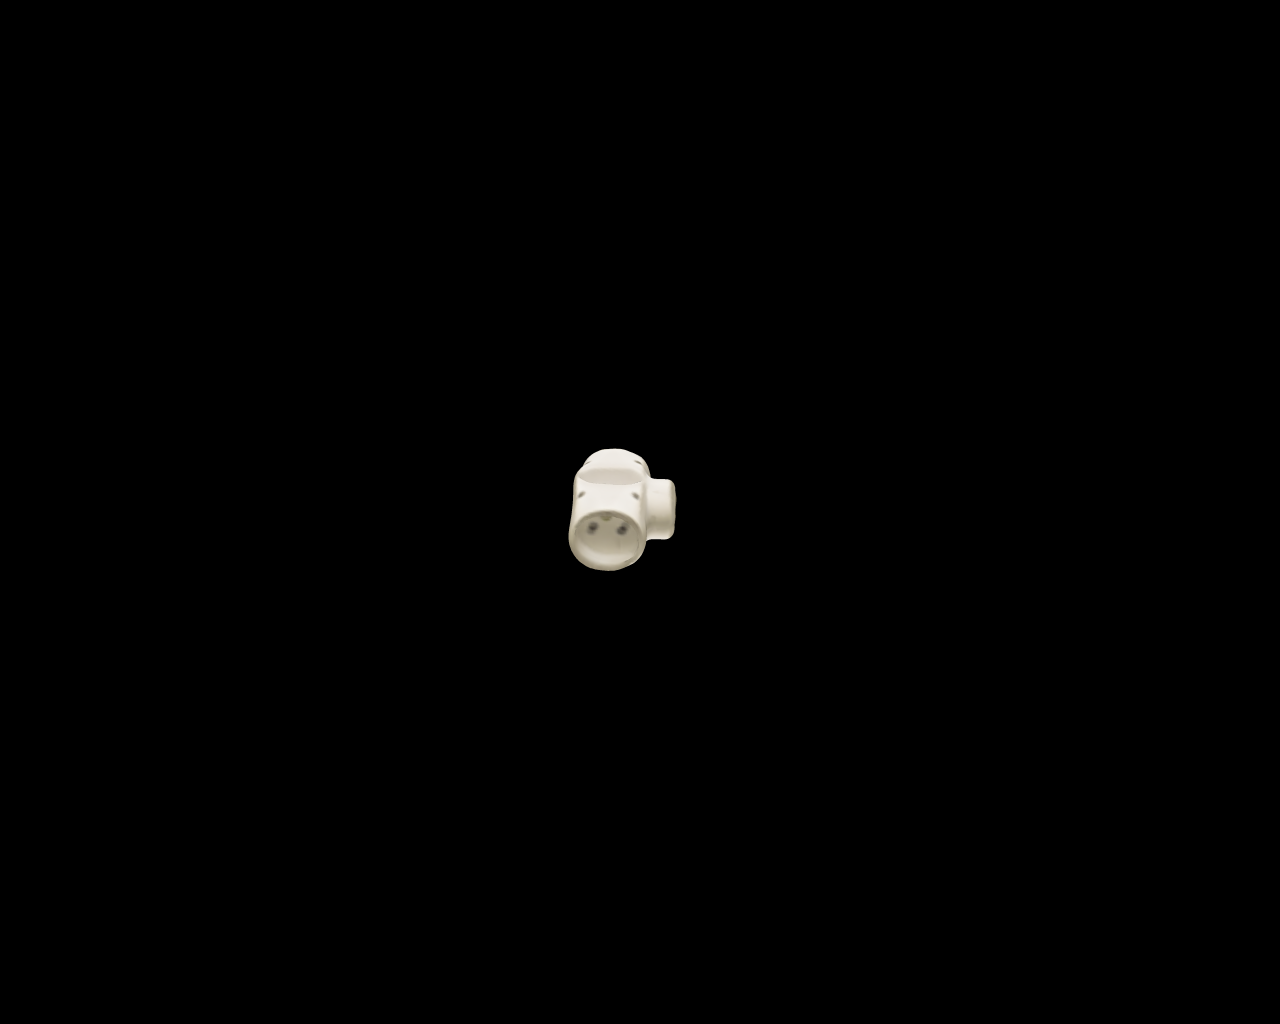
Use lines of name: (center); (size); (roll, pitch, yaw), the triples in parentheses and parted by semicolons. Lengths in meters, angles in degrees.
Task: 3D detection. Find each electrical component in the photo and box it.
electrical component: (0.001, -0.003, 0.650); (0.079, 0.043, 0.077); (2, 31, 3)
